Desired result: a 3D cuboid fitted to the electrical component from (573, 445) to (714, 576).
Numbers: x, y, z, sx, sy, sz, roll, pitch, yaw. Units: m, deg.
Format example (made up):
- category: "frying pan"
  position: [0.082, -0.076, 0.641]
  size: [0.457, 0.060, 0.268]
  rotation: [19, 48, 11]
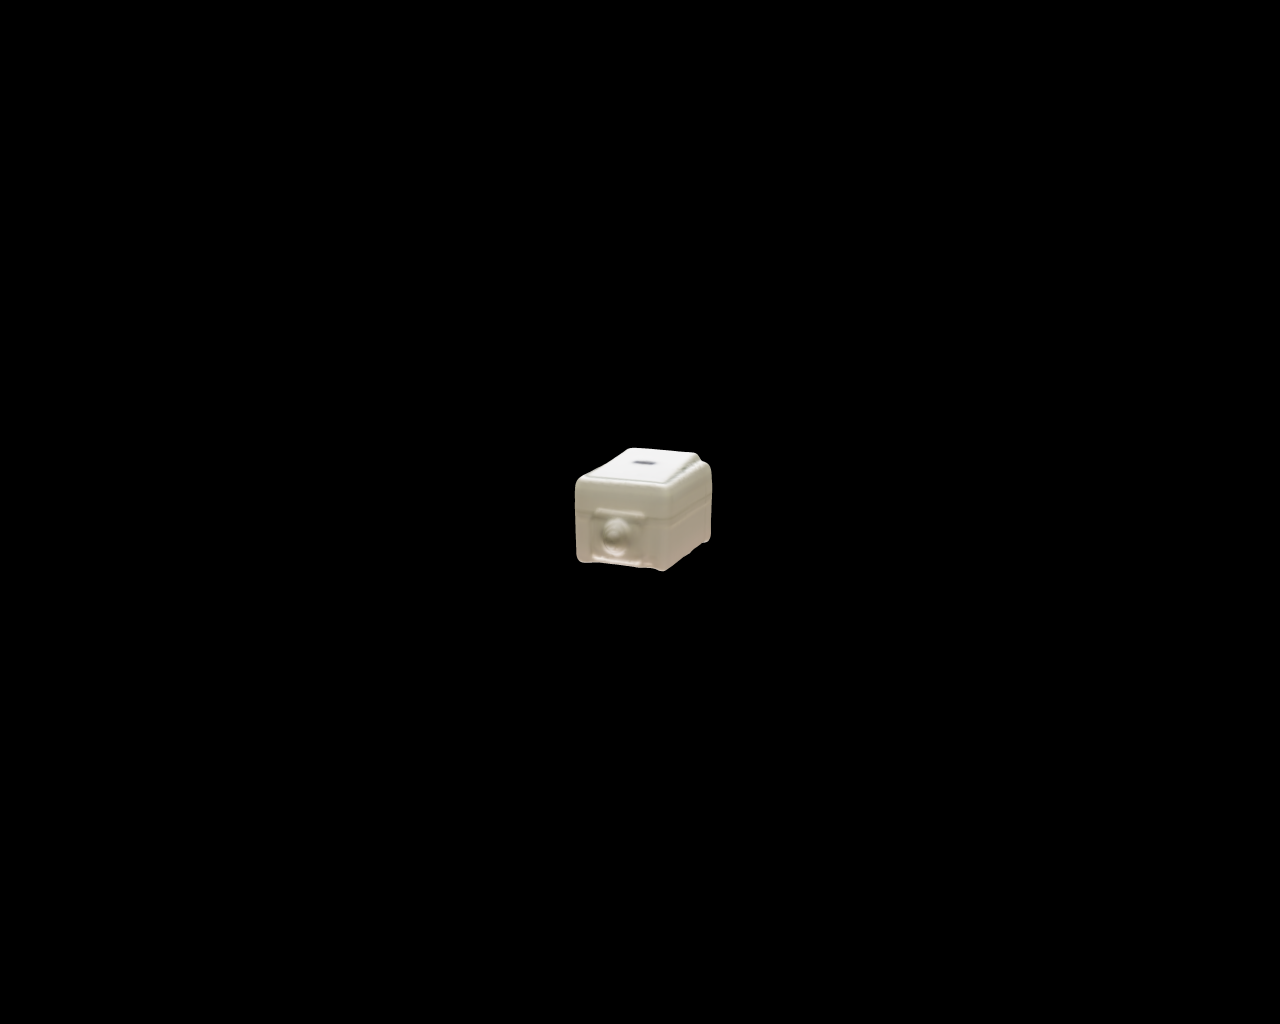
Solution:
- category: "electrical component"
  position: [0.001, -0.003, 0.650]
  size: [0.062, 0.061, 0.096]
  rotation: [6, 15, 23]
